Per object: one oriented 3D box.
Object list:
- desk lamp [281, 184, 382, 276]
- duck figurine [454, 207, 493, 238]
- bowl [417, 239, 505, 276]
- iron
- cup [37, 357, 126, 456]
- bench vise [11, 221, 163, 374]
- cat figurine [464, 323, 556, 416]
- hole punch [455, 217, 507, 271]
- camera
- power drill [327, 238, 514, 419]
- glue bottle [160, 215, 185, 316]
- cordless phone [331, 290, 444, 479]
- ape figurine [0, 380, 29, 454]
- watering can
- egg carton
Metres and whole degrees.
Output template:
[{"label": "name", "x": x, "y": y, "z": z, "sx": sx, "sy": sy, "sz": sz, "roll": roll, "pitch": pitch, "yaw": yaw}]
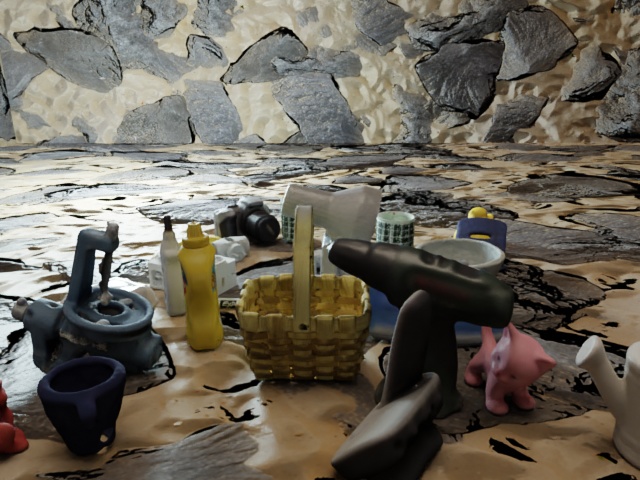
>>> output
[{"label": "desk lamp", "x": 0.009, "y": 0.004, "z": 1.027, "sx": 0.203, "sy": 0.214, "sz": 0.118, "roll": 0, "pitch": 18, "yaw": 2}, {"label": "duck figurine", "x": 0.359, "y": -0.032, "z": 1.324, "sx": 0.105, "sy": 0.086, "sz": 0.077, "roll": -9, "pitch": 19, "yaw": -22}, {"label": "bowl", "x": 0.260, "y": 0.055, "z": 1.080, "sx": 0.167, "sy": 0.075, "sz": 0.167, "roll": -1, "pitch": 18, "yaw": 1}, {"label": "iron", "x": 0.168, "y": 0.080, "z": 0.900, "sx": 0.257, "sy": 0.141, "sz": 0.119, "roll": 4, "pitch": 19, "yaw": 15}, {"label": "cup", "x": -0.258, "y": 0.197, "z": 0.639, "sx": 0.092, "sy": 0.095, "sz": 0.117, "roll": -10, "pitch": 20, "yaw": -25}, {"label": "bench vise", "x": -0.332, "y": 0.084, "z": 0.791, "sx": 0.207, "sy": 0.220, "sz": 0.121, "roll": -5, "pitch": 18, "yaw": -10}, {"label": "cat figurine", "x": 0.235, "y": 0.150, "z": 0.718, "sx": 0.067, "sy": 0.118, "sz": 0.127, "roll": -5, "pitch": 18, "yaw": -12}, {"label": "hole punch", "x": 0.336, "y": 0.008, "z": 1.193, "sx": 0.108, "sy": 0.091, "sz": 0.101, "roll": 4, "pitch": 19, "yaw": 17}, {"label": "camera", "x": -0.167, "y": -0.045, "z": 1.373, "sx": 0.143, "sy": 0.101, "sz": 0.136, "roll": -13, "pitch": 21, "yaw": -32}, {"label": "power drill", "x": 0.117, "y": 0.106, "z": 0.712, "sx": 0.229, "sy": 0.208, "sz": 0.076, "roll": 5, "pitch": 19, "yaw": 19}, {"label": "glue bottle", "x": -0.257, "y": 0.040, "z": 0.997, "sx": 0.037, "sy": 0.173, "sz": 0.078, "roll": -7, "pitch": 19, "yaw": -18}, {"label": "cordless phone", "x": 0.076, "y": 0.153, "z": 0.607, "sx": 0.093, "sy": 0.185, "sz": 0.148, "roll": 8, "pitch": 20, "yaw": 27}, {"label": "ape figurine", "x": -0.377, "y": 0.197, "z": 0.653, "sx": 0.076, "sy": 0.092, "sz": 0.077, "roll": -5, "pitch": 18, "yaw": -11}, {"label": "watering can", "x": 0.369, "y": 0.143, "z": 0.604, "sx": 0.173, "sy": 0.194, "sz": 0.101, "roll": -2, "pitch": 18, "yaw": -3}, {"label": "egg carton", "x": -0.348, "y": 0.114, "z": 0.942, "sx": 0.107, "sy": 0.069, "sz": 0.151, "roll": 11, "pitch": 22, "yaw": 34}]
